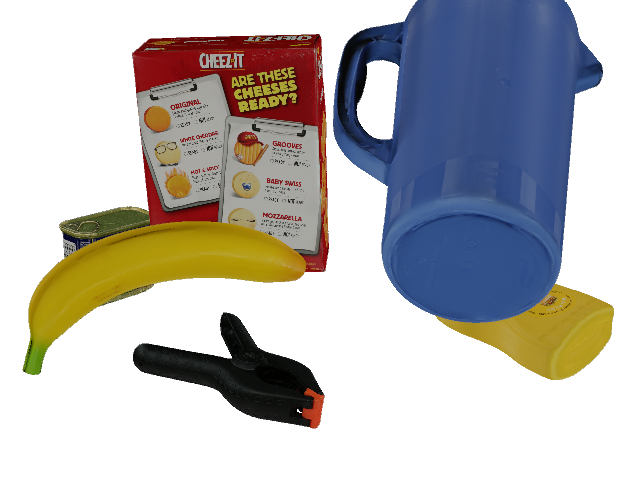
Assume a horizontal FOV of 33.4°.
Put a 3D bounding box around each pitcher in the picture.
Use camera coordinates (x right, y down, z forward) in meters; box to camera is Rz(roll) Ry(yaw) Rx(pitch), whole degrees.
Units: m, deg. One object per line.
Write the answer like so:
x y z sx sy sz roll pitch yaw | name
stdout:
0.097 -0.067 0.720 0.149 0.242 0.145 -27 -57 33 | pitcher

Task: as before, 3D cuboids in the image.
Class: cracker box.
-0.077 -0.078 0.985 0.164 0.214 0.072 0 23 5 | cracker box

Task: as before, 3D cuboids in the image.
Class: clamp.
-0.061 0.108 0.916 0.172 0.039 0.120 21 31 25 | clamp

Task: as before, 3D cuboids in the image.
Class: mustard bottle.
0.159 0.055 0.963 0.096 0.058 0.192 -29 39 -35 | mustard bottle

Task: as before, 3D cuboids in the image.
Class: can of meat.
-0.227 0.017 1.148 0.058 0.084 0.101 18 25 41 | can of meat

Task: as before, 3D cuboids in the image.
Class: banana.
-0.107 0.022 0.694 0.197 0.069 0.037 -19 32 -14 | banana
